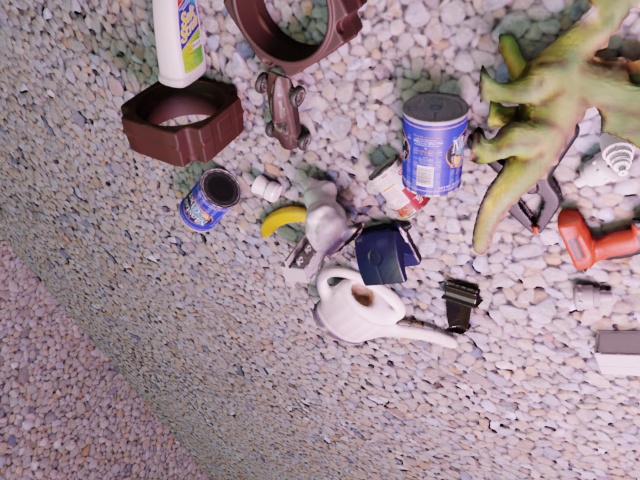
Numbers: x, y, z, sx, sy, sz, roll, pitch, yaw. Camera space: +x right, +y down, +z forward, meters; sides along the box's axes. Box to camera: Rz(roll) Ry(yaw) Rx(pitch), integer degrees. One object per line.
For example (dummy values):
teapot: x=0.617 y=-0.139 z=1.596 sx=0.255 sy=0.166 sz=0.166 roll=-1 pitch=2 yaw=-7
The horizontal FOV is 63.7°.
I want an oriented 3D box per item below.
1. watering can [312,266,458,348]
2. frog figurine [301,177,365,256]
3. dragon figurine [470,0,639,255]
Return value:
watering can: x=0.125 y=0.183 z=1.195 sx=0.346 sy=0.106 sz=0.220 roll=35 pitch=-40 yaw=-7
frog figurine: x=0.003 y=-0.052 z=1.037 sx=0.160 sy=0.122 sz=0.137 roll=46 pitch=11 yaw=10
dragon figurine: x=0.339 y=-0.157 z=0.694 sx=0.243 sy=0.403 sz=0.124 roll=8 pitch=23 yaw=24
